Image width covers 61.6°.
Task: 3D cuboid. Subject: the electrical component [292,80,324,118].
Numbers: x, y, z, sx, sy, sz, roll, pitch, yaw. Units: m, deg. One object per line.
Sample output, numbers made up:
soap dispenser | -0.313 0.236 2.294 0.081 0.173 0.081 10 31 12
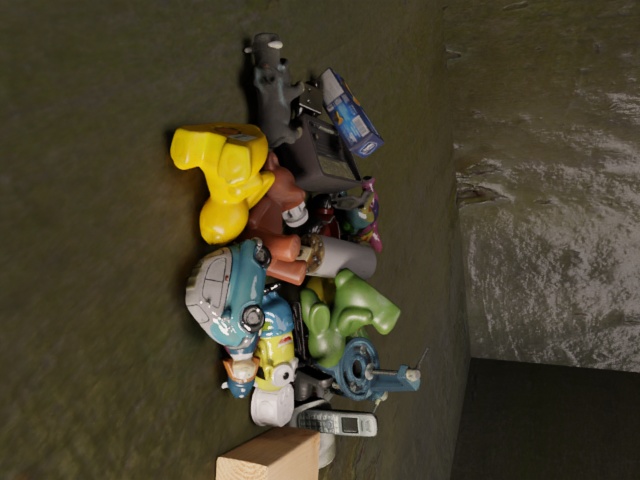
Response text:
electrical component | -0.026 -0.276 1.089 0.078 0.045 0.102 5 82 -39

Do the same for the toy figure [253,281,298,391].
toy figure | -0.084 0.163 0.908 0.082 0.089 0.180 -10 90 -31

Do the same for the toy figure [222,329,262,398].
toy figure | -0.125 0.171 0.840 0.058 0.064 0.154 28 60 -81

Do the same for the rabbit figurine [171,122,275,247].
rabbit figurine | -0.137 -0.079 0.777 0.162 0.122 0.173 -52 152 -68

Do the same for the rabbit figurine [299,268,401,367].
rabbit figurine | 0.037 0.147 0.962 0.159 0.121 0.170 39 85 -27

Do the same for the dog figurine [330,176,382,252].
dog figurine | 0.091 -0.037 1.280 0.192 0.109 0.218 -76 158 -48

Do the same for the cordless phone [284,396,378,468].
cordless phone | 0.026 0.378 1.037 0.089 0.184 0.146 -36 123 -67

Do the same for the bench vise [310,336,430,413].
bench vise | 0.104 0.269 1.047 0.223 0.241 0.129 51 51 -26

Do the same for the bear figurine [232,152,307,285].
bear figurine | -0.066 -0.041 0.895 0.120 0.132 0.196 80 27 -56

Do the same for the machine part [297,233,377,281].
machine part | 0.032 0.035 1.019 0.243 0.079 0.079 12 79 -48

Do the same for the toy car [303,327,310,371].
toy car | -0.010 0.194 1.115 0.202 0.053 0.089 -37 130 -57

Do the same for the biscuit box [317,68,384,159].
biscuit box | 0.056 -0.264 1.120 0.062 0.059 0.203 19 38 -57

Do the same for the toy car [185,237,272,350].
toy car | -0.135 0.070 0.757 0.103 0.109 0.161 15 76 -29

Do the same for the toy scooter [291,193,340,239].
toy scooter | -0.002 -0.003 1.109 0.184 0.075 0.135 -60 145 -56

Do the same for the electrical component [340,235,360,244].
electrical component | 0.053 0.021 1.235 0.119 0.075 0.047 22 71 -60

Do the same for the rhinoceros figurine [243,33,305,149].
rhinoceros figurine | -0.085 -0.252 0.921 0.112 0.073 0.190 -14 105 -55

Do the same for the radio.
radio | 0.002 -0.166 1.075 0.229 0.073 0.131 -3 75 -68

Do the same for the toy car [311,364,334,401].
toy car | 0.025 0.283 1.193 0.202 0.056 0.073 -42 128 -59
